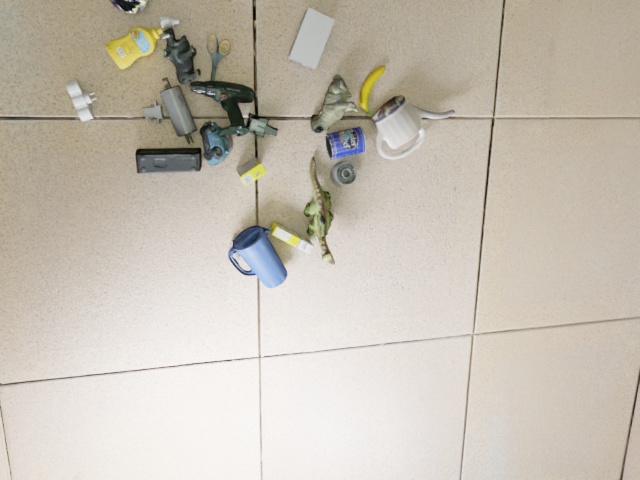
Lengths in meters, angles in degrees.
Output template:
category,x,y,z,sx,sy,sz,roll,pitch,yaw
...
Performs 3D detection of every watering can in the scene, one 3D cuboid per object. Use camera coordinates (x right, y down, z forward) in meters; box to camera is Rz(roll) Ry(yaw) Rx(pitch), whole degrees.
category,x,y,z,sx,sy,sz,roll,pitch,yaw
watering can,0.350,-0.473,2.028,0.348,0.105,0.222,-38,109,-2

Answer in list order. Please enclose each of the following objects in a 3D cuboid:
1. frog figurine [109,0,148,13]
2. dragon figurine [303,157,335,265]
category,x,y,z,sx,sy,sz,roll,pitch,yaw
frog figurine,-0.631,-0.842,1.709,0.137,0.120,0.162,2,68,-6
dragon figurine,0.006,-0.099,1.970,0.122,0.246,0.404,-11,109,-5
